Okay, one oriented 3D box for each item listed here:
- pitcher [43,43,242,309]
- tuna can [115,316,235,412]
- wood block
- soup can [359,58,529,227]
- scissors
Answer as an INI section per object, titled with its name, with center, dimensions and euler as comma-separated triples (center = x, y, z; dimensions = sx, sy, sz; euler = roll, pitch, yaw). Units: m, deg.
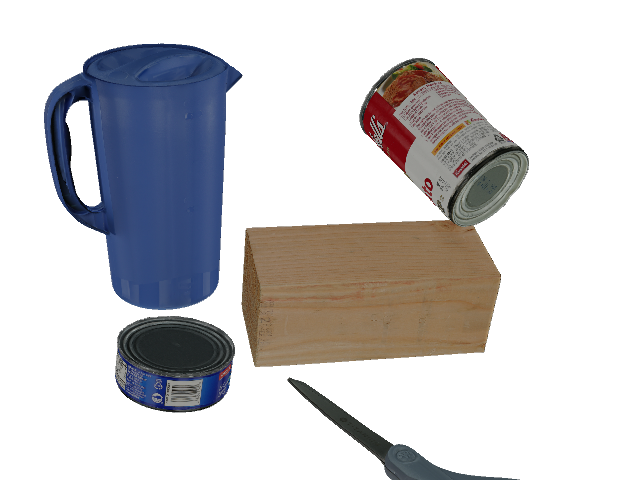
[pitcher]
center = -0.163, -0.058, 1.023
dimensions = 0.149, 0.243, 0.144
euler = 9, 27, 14
[tuna can]
center = -0.107, 0.090, 0.782
dimensions = 0.086, 0.034, 0.086
euler = 8, 23, -4
[wood block]
center = 0.040, 0.045, 0.937
dimensions = 0.206, 0.090, 0.091
euler = -2, 35, -12
[soup can]
center = 0.083, -0.066, 0.721
dimensions = 0.068, 0.069, 0.102
euler = 0, 41, -48
[scissors]
center = 0.064, 0.119, 0.558
dimensions = 0.096, 0.016, 0.202
euler = -4, 26, -24
